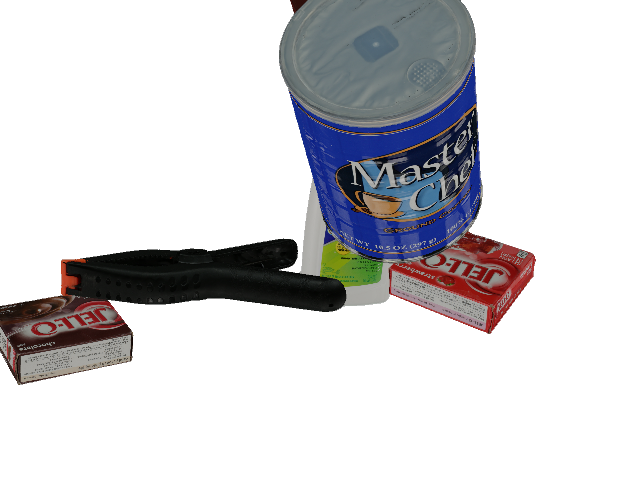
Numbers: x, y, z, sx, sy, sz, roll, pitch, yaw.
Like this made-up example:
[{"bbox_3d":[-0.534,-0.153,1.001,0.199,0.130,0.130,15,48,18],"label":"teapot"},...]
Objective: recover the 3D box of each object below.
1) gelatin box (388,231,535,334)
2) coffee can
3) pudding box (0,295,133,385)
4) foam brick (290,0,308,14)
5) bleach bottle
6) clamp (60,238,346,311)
[{"bbox_3d":[0.108,0.025,0.812,0.089,0.030,0.073,20,42,27],"label":"gelatin box"},{"bbox_3d":[0.039,-0.066,0.609,0.103,0.103,0.140,0,-32,11],"label":"coffee can"},{"bbox_3d":[-0.245,0.089,1.008,0.113,0.039,0.090,-12,30,-29],"label":"pudding box"},{"bbox_3d":[0.020,-0.177,0.808,0.078,0.053,0.051,-19,-32,0],"label":"foam brick"},{"bbox_3d":[0.030,-0.058,1.079,0.102,0.251,0.068,-1,25,-8],"label":"bleach bottle"},{"bbox_3d":[-0.090,0.028,0.820,0.209,0.036,0.165,-2,11,-21],"label":"clamp"}]
